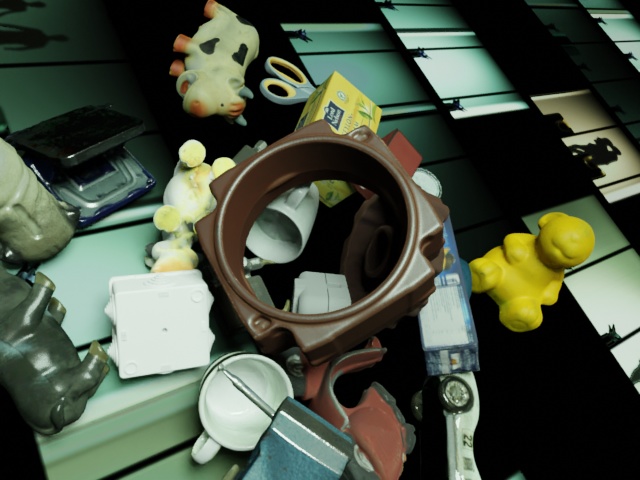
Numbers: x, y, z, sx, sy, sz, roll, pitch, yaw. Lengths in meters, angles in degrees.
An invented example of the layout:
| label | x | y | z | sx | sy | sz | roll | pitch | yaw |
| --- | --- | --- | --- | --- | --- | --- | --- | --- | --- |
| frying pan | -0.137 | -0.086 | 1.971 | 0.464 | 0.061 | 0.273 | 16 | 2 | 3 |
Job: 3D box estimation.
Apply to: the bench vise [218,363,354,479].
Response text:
| label | x | y | z | sx | sy | sz | roll | pitch | yaw |
| --- | --- | --- | --- | --- | --- | --- | --- | --- | --- |
| bench vise | -0.076 | 0.236 | 0.400 | 0.129 | 0.240 | 0.224 | 30 | 19 | -9 |

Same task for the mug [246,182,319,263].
| label | x | y | z | sx | sy | sz | roll | pitch | yaw |
| --- | --- | --- | --- | --- | --- | --- | --- | --- | --- |
| mug | -0.038 | -0.043 | 0.655 | 0.081 | 0.109 | 0.107 | 27 | 38 | -2 |

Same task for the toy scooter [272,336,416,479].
| label | x | y | z | sx | sy | sz | roll | pitch | yaw |
| --- | --- | --- | --- | --- | --- | --- | --- | --- | --- |
| toy scooter | 0.041 | 0.171 | 0.574 | 0.135 | 0.075 | 0.184 | -22 | 67 | -36 |

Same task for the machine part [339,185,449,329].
| label | x | y | z | sx | sy | sz | roll | pitch | yaw |
| --- | --- | --- | --- | --- | --- | --- | --- | --- | --- |
| machine part | 0.081 | 0.018 | 0.631 | 0.056 | 0.179 | 0.179 | 19 | 54 | -19 |

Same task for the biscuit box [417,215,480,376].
| label | x | y | z | sx | sy | sz | roll | pitch | yaw |
| --- | --- | --- | --- | --- | --- | --- | --- | --- | --- |
| biscuit box | 0.140 | 0.056 | 0.639 | 0.059 | 0.062 | 0.203 | -9 | 45 | 10 |

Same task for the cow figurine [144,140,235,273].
| label | x | y | z | sx | sy | sz | roll | pitch | yaw |
| --- | --- | --- | --- | --- | --- | --- | --- | --- | --- |
| cow figurine | -0.153 | -0.017 | 0.597 | 0.068 | 0.098 | 0.167 | 21 | 72 | -20 |

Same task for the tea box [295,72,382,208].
| label | x | y | z | sx | sy | sz | roll | pitch | yaw |
| --- | --- | --- | --- | --- | --- | --- | --- | --- | --- |
| tea box | 0.019 | -0.142 | 0.752 | 0.098 | 0.068 | 0.170 | 34 | 51 | -23 |

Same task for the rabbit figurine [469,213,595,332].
| label | x | y | z | sx | sy | sz | roll | pitch | yaw |
| --- | --- | --- | --- | --- | --- | --- | --- | --- | --- |
| rabbit figurine | 0.310 | 0.028 | 0.733 | 0.162 | 0.173 | 0.122 | -27 | 70 | -32 |

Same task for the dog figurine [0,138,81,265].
| label | x | y | z | sx | sy | sz | roll | pitch | yaw |
| --- | --- | --- | --- | --- | --- | --- | --- | --- | --- |
| dog figurine | -0.321 | -0.036 | 0.467 | 0.172 | 0.121 | 0.190 | -46 | 121 | -40 |

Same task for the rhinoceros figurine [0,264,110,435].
| label | x | y | z | sx | sy | sz | roll | pitch | yaw |
| --- | --- | --- | --- | --- | --- | --- | --- | --- | --- |
| rhinoceros figurine | -0.277 | 0.088 | 0.478 | 0.190 | 0.073 | 0.112 | 43 | 62 | 2 |

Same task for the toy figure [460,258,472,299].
| label | x | y | z | sx | sy | sz | roll | pitch | yaw |
| --- | --- | --- | --- | --- | --- | --- | --- | --- | --- |
| toy figure | 0.164 | 0.091 | 0.692 | 0.064 | 0.058 | 0.154 | 44 | 44 | -24 |

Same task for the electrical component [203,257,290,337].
| label | x | y | z | sx | sy | sz | roll | pitch | yaw |
| --- | --- | --- | --- | --- | --- | --- | --- | --- | --- |
| electrical component | -0.080 | 0.065 | 0.599 | 0.078 | 0.045 | 0.102 | -8 | 64 | -31 |

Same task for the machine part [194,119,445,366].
| label | x | y | z | sx | sy | sz | roll | pitch | yaw |
| --- | --- | --- | --- | --- | --- | --- | --- | --- | --- |
| machine part | -0.001 | -0.002 | 0.513 | 0.201 | 0.087 | 0.201 | -30 | 68 | -5 |

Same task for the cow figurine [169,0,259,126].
| label | x | y | z | sx | sy | sz | roll | pitch | yaw |
| --- | --- | --- | --- | --- | --- | --- | --- | --- | --- |
| cow figurine | -0.138 | -0.236 | 0.743 | 0.127 | 0.085 | 0.195 | 22 | 52 | -4 |

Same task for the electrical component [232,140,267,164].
| label | x | y | z | sx | sy | sz | roll | pitch | yaw |
| --- | --- | --- | --- | --- | --- | --- | --- | --- | --- |
| electrical component | -0.085 | -0.092 | 0.711 | 0.063 | 0.021 | 0.094 | 36 | 51 | -2 |

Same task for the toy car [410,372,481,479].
| label | x | y | z | sx | sy | sz | roll | pitch | yaw |
| --- | --- | --- | --- | --- | --- | --- | --- | --- | --- |
| toy car | 0.138 | 0.231 | 0.580 | 0.056 | 0.073 | 0.202 | 18 | 54 | -16 |

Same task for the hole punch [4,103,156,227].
| label | x | y | z | sx | sy | sz | roll | pitch | yaw |
| --- | --- | --- | --- | --- | --- | --- | --- | --- | --- |
| hole punch | -0.258 | -0.087 | 0.595 | 0.116 | 0.092 | 0.142 | 25 | 48 | 29 |
